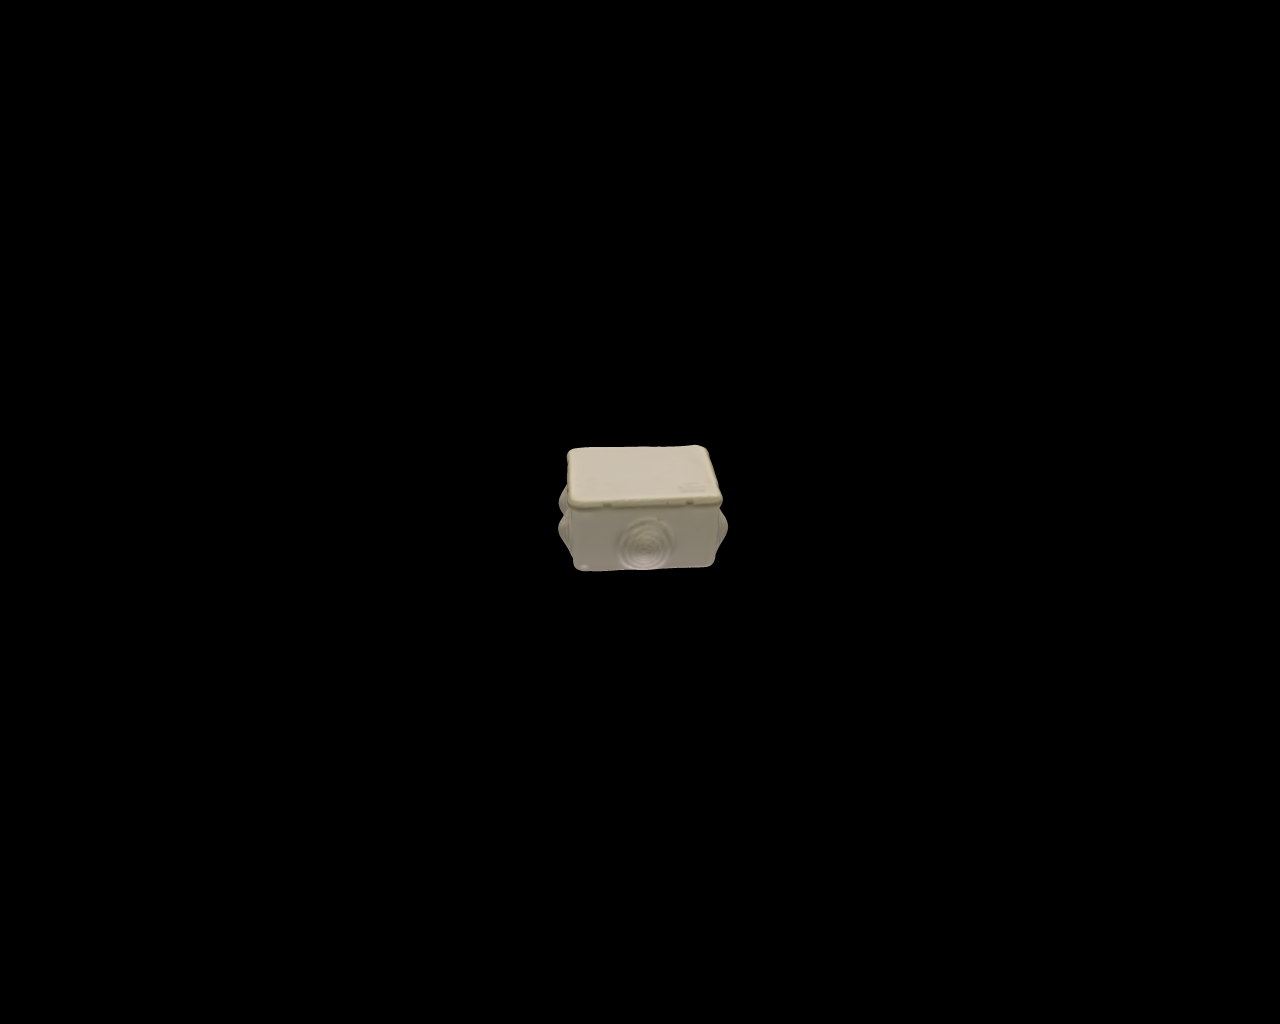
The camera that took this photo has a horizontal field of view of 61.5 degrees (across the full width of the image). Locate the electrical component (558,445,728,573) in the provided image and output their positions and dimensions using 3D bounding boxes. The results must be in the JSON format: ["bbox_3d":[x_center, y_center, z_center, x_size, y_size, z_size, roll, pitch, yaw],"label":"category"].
[{"bbox_3d":[0.001,-0.003,0.650,0.100,0.048,0.100,-1,24,-3],"label":"electrical component"}]
